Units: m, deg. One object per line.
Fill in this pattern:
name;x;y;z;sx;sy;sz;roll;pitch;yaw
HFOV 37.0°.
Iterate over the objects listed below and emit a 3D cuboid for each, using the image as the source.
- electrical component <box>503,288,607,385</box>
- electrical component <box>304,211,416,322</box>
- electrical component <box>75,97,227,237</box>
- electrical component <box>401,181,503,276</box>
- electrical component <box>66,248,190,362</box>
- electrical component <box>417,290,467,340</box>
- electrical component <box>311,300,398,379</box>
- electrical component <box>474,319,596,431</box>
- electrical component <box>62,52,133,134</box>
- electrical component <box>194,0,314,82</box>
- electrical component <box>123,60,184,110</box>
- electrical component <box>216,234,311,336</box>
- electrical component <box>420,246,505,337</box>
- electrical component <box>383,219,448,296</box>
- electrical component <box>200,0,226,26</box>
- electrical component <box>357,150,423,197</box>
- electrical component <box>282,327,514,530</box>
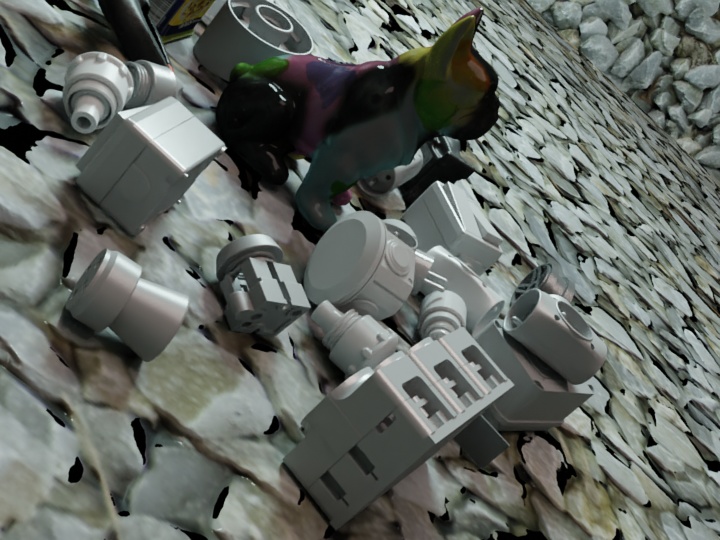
electrical component;0.161;0.046;0.894;0.077;0.044;0.079;38;24;-15
electrical component;0.000;0.000;0.813;0.051;0.080;0.080;35;25;-34
electrical component;-0.140;-0.076;0.729;0.061;0.061;0.096;43;23;-4
electrical component;0.094;-0.032;1.040;0.062;0.061;0.096;24;30;-39
electrical component;-0.131;0.019;0.608;0.055;0.045;0.045;35;25;-20
electrical component;0.068;0.048;0.892;0.040;0.040;0.078;40;24;-11
electrical component;-0.007;0.048;0.767;0.062;0.048;0.048;42;22;11
electrical component;0.138;0.091;0.913;0.113;0.057;0.078;11;40;-52
electrical component;-0.186;-0.119;0.750;0.048;0.048;0.062;34;32;-24
electrical component;-0.096;-0.209;1.001;0.099;0.064;0.099;26;33;-18
electrical component;-0.168;-0.137;0.809;0.062;0.043;0.043;10;41;-51
electrical component;-0.069;0.010;0.727;0.066;0.048;0.055;12;47;-51
electrical component;0.091;0.022;0.964;0.077;0.044;0.079;42;4;21
electrical component;0.037;-0.003;0.907;0.079;0.044;0.077;26;24;1
electrical component;-0.135;-0.273;1.077;0.080;0.051;0.080;36;25;-20
electrical component;0.015;-0.112;1.066;0.079;0.043;0.077;36;28;9
electrical component;0.026;0.093;0.687;0.061;0.089;0.150;50;24;11
